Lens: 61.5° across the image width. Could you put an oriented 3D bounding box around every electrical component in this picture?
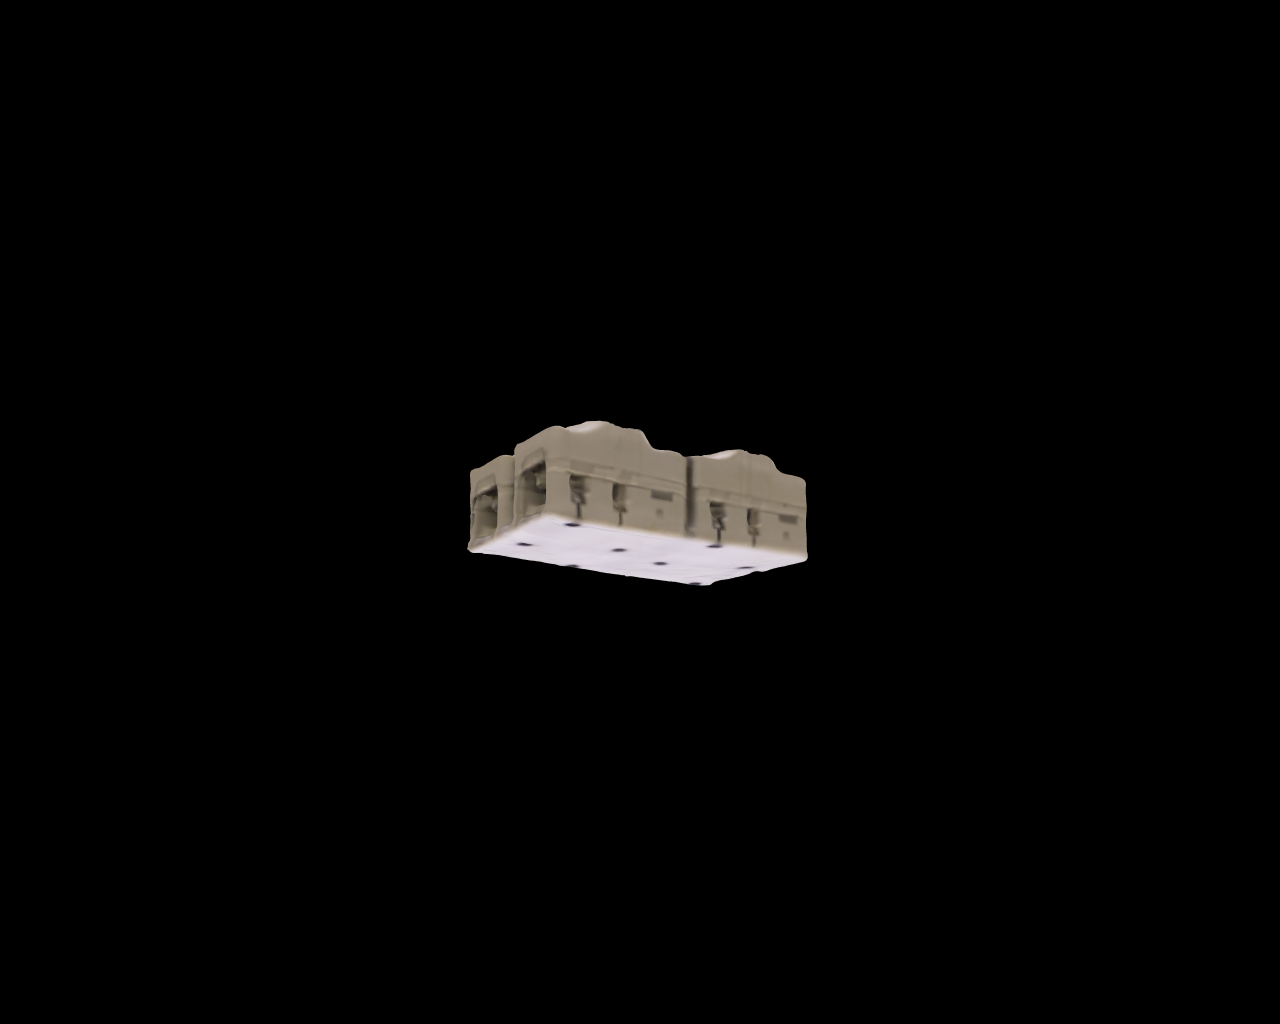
[{"bbox_3d":[0.001,-0.003,0.650,0.186,0.060,0.105,10,-18,-33],"label":"electrical component"}]
